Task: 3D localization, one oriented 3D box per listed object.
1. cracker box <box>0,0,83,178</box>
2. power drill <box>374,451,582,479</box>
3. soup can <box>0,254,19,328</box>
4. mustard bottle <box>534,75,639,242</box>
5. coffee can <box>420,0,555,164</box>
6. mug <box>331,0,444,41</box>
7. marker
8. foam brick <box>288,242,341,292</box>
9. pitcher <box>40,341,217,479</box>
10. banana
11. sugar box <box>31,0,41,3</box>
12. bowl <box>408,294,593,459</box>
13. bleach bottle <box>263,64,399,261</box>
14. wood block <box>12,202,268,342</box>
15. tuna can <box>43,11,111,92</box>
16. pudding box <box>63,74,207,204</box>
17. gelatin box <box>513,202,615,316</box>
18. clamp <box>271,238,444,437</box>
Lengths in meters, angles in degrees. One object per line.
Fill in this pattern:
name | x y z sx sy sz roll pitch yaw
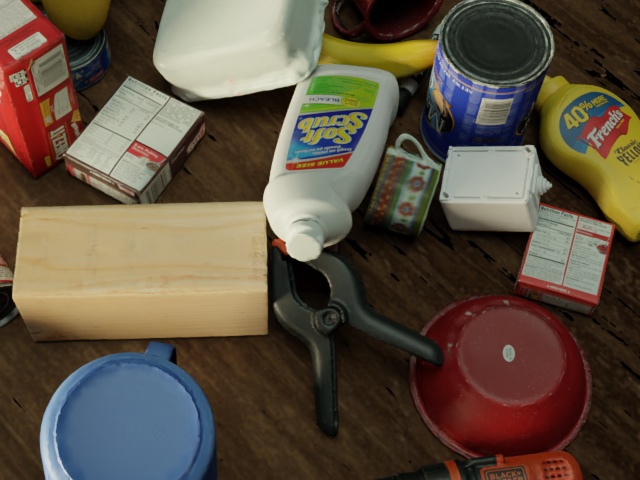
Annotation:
cracker box | -0.314 -0.183 0.986 0.072 0.164 0.214 -38 69 -22
power drill | 0.130 0.259 0.823 0.184 0.057 0.187 -7 62 -6
soup can | -0.309 0.025 0.929 0.068 0.068 0.102 -31 66 -17
mustard bottle | 0.267 -0.092 1.017 0.096 0.058 0.192 -32 67 -19
coffee can | 0.152 -0.142 0.993 0.103 0.140 0.103 1 62 -2
mug | 0.060 -0.257 1.090 0.117 0.093 0.081 -41 59 18
marker | 0.100 -0.171 1.076 0.020 0.020 0.121 27 64 12
foam brick | -0.006 0.001 0.960 0.051 0.053 0.078 6 62 1
pitcher | -0.132 0.157 0.763 0.144 0.243 0.149 -30 73 -20
banana | 0.026 -0.192 1.057 0.198 0.070 0.037 23 38 16
sugar box | -0.246 -0.301 1.119 0.176 0.048 0.093 -9 63 -5
bowl | 0.158 0.108 0.908 0.162 0.055 0.162 1 61 -1
bleach bottle | 0.011 -0.068 0.937 0.102 0.068 0.250 7 37 4
wood block | -0.148 0.027 0.920 0.206 0.091 0.090 -1 61 -2
tuna can | -0.254 -0.192 1.066 0.086 0.034 0.086 1 62 -2
pudding box | -0.175 -0.093 1.014 0.090 0.039 0.113 27 62 13
gelatin box | 0.223 0.017 0.973 0.073 0.030 0.089 16 62 8
clamp | 0.022 0.065 0.896 0.120 0.039 0.171 -26 87 1
